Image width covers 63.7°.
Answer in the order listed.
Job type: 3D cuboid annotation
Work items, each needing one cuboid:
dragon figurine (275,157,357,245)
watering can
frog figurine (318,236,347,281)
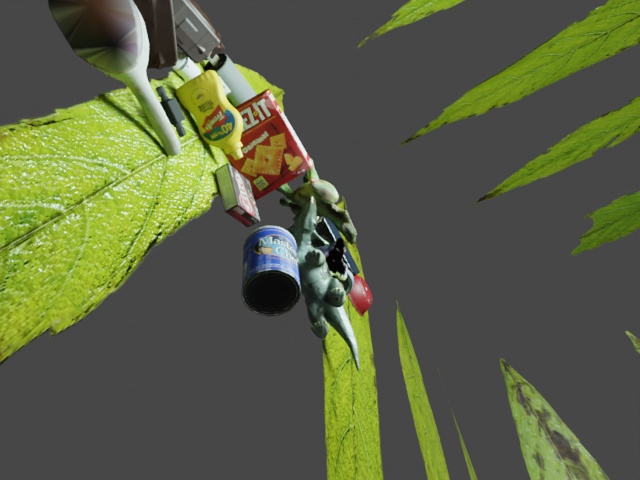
[{"bbox_3d":[0.004,-0.070,1.390,0.123,0.246,0.402,-38,-25,-10],"label":"dragon figurine"},{"bbox_3d":[-0.296,-0.277,0.771,0.104,0.343,0.226,-29,18,-7],"label":"watering can"},{"bbox_3d":[-0.004,0.051,1.397,0.124,0.136,0.159,-33,20,-25],"label":"frog figurine"}]
